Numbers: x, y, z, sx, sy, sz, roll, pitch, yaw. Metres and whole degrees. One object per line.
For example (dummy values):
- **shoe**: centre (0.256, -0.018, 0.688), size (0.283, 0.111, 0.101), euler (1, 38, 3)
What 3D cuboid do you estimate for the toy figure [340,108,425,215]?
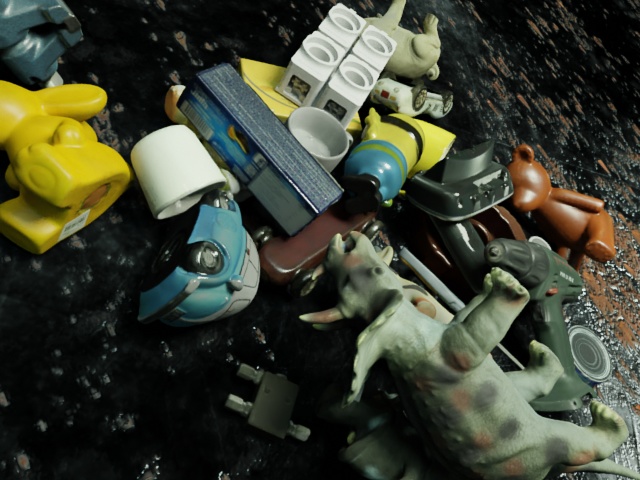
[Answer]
- **toy figure**: centre (0.082, -0.100, 0.700), size (0.089, 0.082, 0.180), euler (23, 41, 3)

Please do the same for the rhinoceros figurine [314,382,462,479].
- **rhinoceros figurine**: centre (0.082, 0.212, 0.556), size (0.190, 0.073, 0.112), euler (29, 52, -10)

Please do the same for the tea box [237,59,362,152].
- **tea box**: centre (-0.036, -0.180, 0.748), size (0.169, 0.068, 0.098), euler (2, 59, -26)

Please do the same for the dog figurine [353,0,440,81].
- **dog figurine**: centre (0.098, -0.301, 0.893), size (0.172, 0.121, 0.190), euler (42, 64, 6)

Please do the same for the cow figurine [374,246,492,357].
- **cow figurine**: centre (0.098, 0.080, 0.633), size (0.195, 0.085, 0.127), euler (39, 8, -16)

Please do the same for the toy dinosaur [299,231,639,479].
- **toy dinosaur**: centre (0.150, 0.156, 0.514), size (0.404, 0.192, 0.131), euler (50, 5, -9)

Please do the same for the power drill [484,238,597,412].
- **power drill**: centre (0.276, 0.105, 0.677), size (0.232, 0.086, 0.207), euler (7, 69, -49)

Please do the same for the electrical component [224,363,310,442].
- **electrical component**: centre (-0.049, 0.167, 0.547), size (0.094, 0.021, 0.063), euler (28, 50, -9)

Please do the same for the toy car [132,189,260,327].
- **toy car**: centre (-0.115, 0.030, 0.559), size (0.102, 0.109, 0.162), euler (42, 34, -27)

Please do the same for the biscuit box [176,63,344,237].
- **biscuit box**: centre (-0.068, -0.102, 0.603), size (0.202, 0.059, 0.063), euler (49, 43, -2)

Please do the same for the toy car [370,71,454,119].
- **toy car**: centre (0.150, -0.226, 0.856), size (0.074, 0.056, 0.201), euler (32, 24, 25)

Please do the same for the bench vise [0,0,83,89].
- **bench vise**: centre (-0.376, -0.200, 0.533), size (0.240, 0.223, 0.129), euler (-36, 75, -9)

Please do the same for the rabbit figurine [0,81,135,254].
- **rabbit figurine**: centre (-0.278, -0.100, 0.533), size (0.173, 0.122, 0.162), euler (37, 45, -1)

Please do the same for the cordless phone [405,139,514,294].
- **cordless phone**: centre (0.214, -0.030, 0.722), size (0.146, 0.089, 0.184), euler (-23, 84, -35)

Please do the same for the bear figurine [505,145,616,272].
- **bear figurine**: centre (0.354, -0.045, 0.841), size (0.196, 0.120, 0.132), euler (35, 54, -2)

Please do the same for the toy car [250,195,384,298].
- **toy car**: centre (-0.001, -0.002, 0.660), size (0.089, 0.053, 0.202), euler (39, 45, 16)

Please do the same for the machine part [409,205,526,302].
- **machine part**: centre (0.212, 0.004, 0.772), size (0.179, 0.056, 0.179), euler (13, 56, -20)

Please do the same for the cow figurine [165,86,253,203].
- **cow figurine**: centre (-0.122, -0.123, 0.664), size (0.098, 0.068, 0.167), euler (-18, 74, -42)

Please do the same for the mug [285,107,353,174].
- **mug**: centre (-0.016, -0.107, 0.687), size (0.109, 0.107, 0.081), euler (-23, 74, -41)
